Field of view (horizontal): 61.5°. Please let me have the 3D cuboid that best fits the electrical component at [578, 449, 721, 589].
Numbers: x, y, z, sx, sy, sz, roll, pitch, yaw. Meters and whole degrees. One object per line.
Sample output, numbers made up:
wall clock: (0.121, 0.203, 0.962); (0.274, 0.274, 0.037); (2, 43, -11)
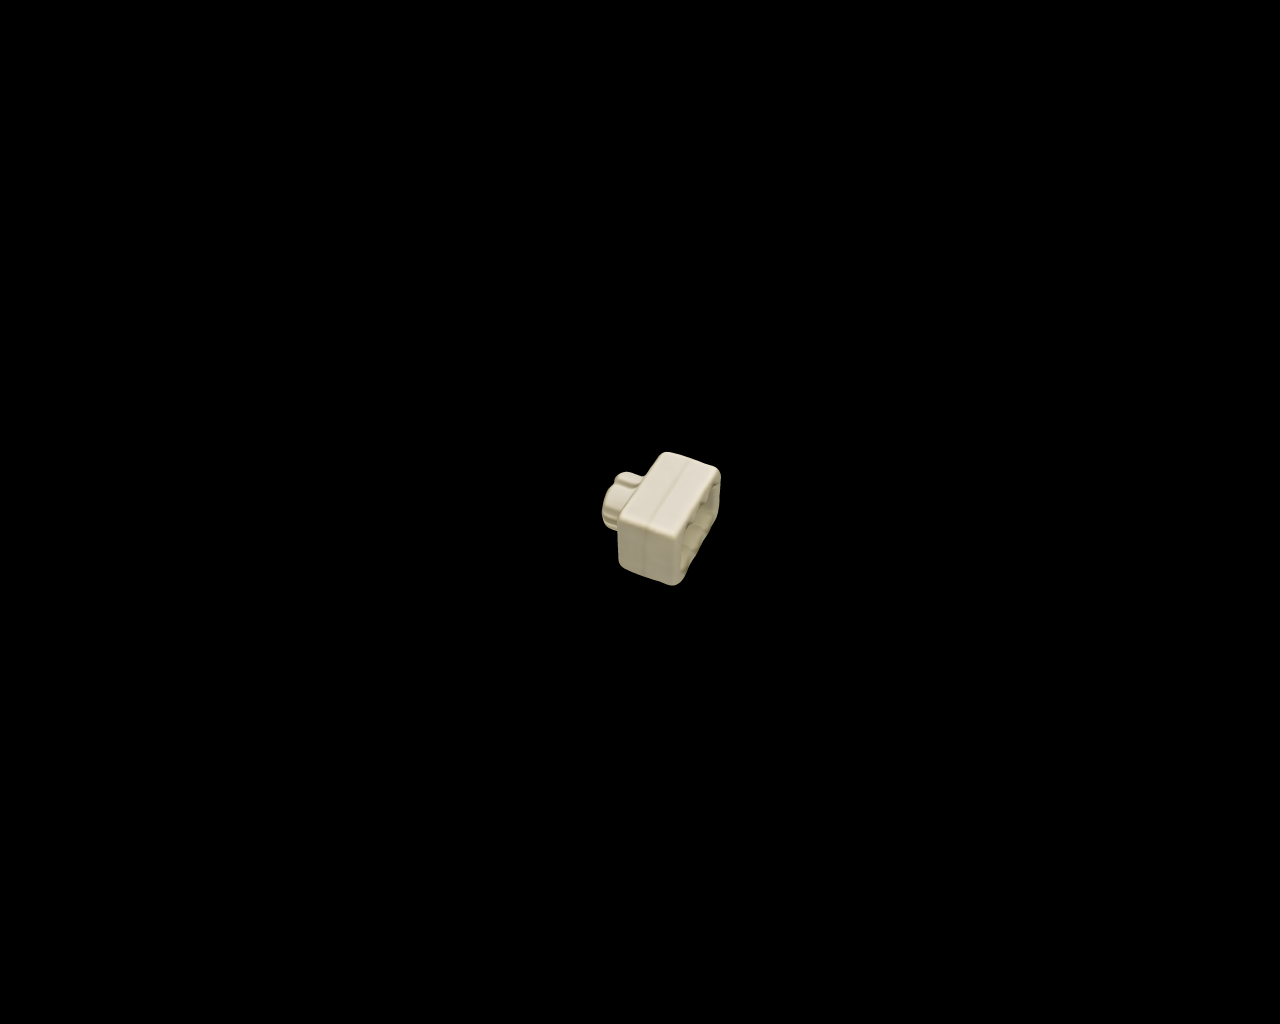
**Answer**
electrical component: (0.001, -0.003, 0.650); (0.077, 0.047, 0.066); (20, 50, 17)
